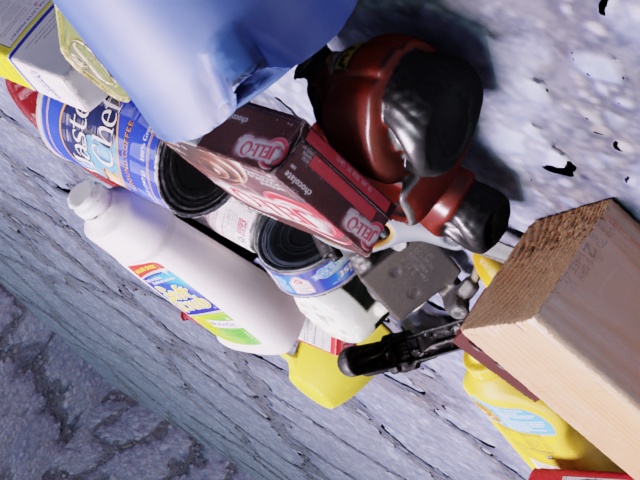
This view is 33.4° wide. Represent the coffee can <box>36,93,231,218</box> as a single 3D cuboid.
[{"bbox_3d":[-0.134,-0.088,0.820,0.140,0.102,0.102,25,159,33],"label":"coffee can"}]

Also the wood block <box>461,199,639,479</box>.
[{"bbox_3d":[0.198,0.081,0.630,0.206,0.090,0.091,40,161,-10],"label":"wood block"}]

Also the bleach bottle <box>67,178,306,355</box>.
[{"bbox_3d":[-0.120,0.020,0.916,0.103,0.068,0.250,5,156,42],"label":"bleach bottle"}]

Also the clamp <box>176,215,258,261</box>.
[{"bbox_3d":[-0.078,-0.005,0.964,0.210,0.036,0.164,11,172,38],"label":"clamp"}]

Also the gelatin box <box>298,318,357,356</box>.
[{"bbox_3d":[-0.001,0.060,0.996,0.030,0.073,0.089,-6,-165,-40],"label":"gelatin box"}]

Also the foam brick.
[{"bbox_3d":[0.144,0.070,0.771,0.078,0.051,0.053,36,162,5],"label":"foam brick"}]

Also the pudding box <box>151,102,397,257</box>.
[{"bbox_3d":[-0.026,-0.039,0.583,0.114,0.039,0.090,25,169,46],"label":"pudding box"}]

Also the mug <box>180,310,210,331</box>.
[{"bbox_3d":[-0.090,0.066,1.175,0.081,0.093,0.117,29,-167,9],"label":"mug"}]

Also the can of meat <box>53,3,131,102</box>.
[{"bbox_3d":[-0.116,-0.146,0.667,0.057,0.084,0.102,37,163,0],"label":"can of meat"}]

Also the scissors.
[{"bbox_3d":[0.081,-0.022,0.698,0.202,0.016,0.096,6,116,20],"label":"scissors"}]

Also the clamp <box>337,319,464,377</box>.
[{"bbox_3d":[0.081,0.096,0.936,0.120,0.039,0.171,-9,174,6],"label":"clamp"}]

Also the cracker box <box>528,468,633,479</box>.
[{"bbox_3d":[0.284,0.245,0.826,0.214,0.072,0.164,-7,137,40],"label":"cracker box"}]

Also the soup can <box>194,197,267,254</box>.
[{"bbox_3d":[-0.074,-0.039,0.889,0.102,0.068,0.068,29,161,24],"label":"soup can"}]

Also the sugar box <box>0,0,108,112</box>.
[{"bbox_3d":[-0.204,-0.160,0.790,0.176,0.093,0.048,26,160,34],"label":"sugar box"}]

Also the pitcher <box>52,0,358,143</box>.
[{"bbox_3d":[-0.101,-0.179,0.511,0.149,0.144,0.242,-5,132,48],"label":"pitcher"}]

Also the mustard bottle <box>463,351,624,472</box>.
[{"bbox_3d":[0.171,0.134,0.870,0.096,0.058,0.191,10,149,53],"label":"mustard bottle"}]

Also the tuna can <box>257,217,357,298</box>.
[{"bbox_3d":[-0.005,0.001,0.827,0.086,0.086,0.033,21,156,42],"label":"tuna can"}]

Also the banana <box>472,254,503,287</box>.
[{"bbox_3d":[0.179,0.075,0.712,0.198,0.037,0.069,39,-174,0],"label":"banana"}]

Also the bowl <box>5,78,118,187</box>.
[{"bbox_3d":[-0.206,-0.113,0.976,0.162,0.055,0.162,34,162,12],"label":"bowl"}]

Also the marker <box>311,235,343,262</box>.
[{"bbox_3d":[-0.017,-0.037,0.786,0.121,0.020,0.020,59,166,11],"label":"marker"}]
